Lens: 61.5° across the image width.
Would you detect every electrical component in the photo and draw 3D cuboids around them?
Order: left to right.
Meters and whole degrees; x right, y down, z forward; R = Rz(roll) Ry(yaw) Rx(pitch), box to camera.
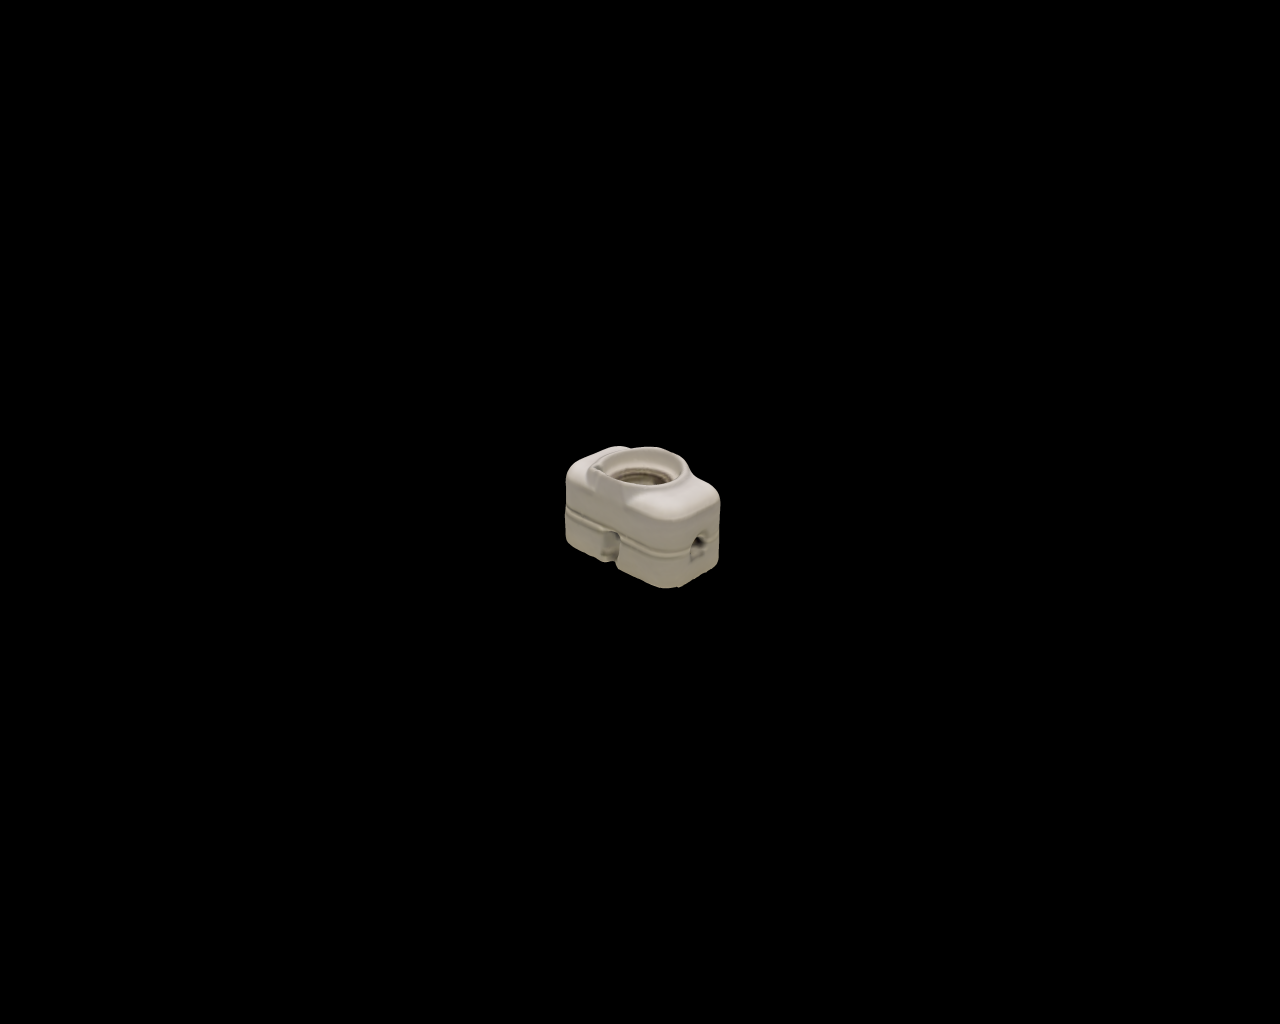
[{"bbox_3d":[0.001,-0.003,0.650,0.095,0.059,0.054,25,37,38],"label":"electrical component"}]
